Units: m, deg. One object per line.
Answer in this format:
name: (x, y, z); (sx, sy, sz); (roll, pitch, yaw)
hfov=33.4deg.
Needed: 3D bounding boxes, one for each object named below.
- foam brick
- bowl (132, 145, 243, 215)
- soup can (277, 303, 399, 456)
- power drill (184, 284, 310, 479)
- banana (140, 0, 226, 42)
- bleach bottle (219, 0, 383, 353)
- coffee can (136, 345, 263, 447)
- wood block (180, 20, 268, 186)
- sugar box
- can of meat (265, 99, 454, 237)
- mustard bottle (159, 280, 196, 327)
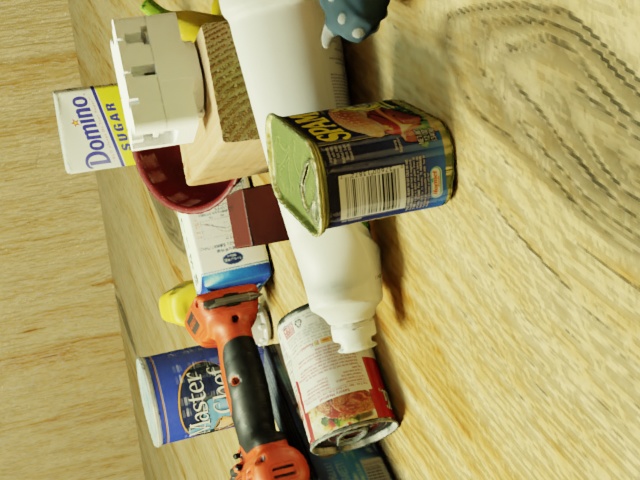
foam brick: (-0.050, -0.023, 0.964); (0.078, 0.051, 0.053); (173, 86, -75)
bowl: (-0.114, -0.107, 1.048); (0.162, 0.055, 0.162); (7, 101, 39)
soup can: (0.012, 0.102, 0.805); (0.068, 0.068, 0.102); (109, 147, -61)
power drill: (-0.065, 0.143, 0.907); (0.185, 0.057, 0.188); (128, 127, -65)
banana: (-0.089, -0.188, 0.921); (0.069, 0.037, 0.197); (53, -163, -3)
bleach bottle: (-0.002, -0.047, 0.722); (0.102, 0.068, 0.251); (-23, -79, -74)
coffee can: (-0.129, 0.169, 1.213); (0.103, 0.140, 0.103); (169, 90, -75)
wood block: (-0.060, -0.109, 0.870); (0.206, 0.090, 0.091); (157, 102, -75)
sugar box: (-0.202, -0.132, 1.191); (0.048, 0.176, 0.093); (-148, 49, -70)
can of meat: (0.022, -0.046, 0.632); (0.102, 0.083, 0.057); (-135, 36, -64)
mustard bottle: (-0.142, 0.075, 1.276); (0.192, 0.096, 0.058); (169, 90, -75)
